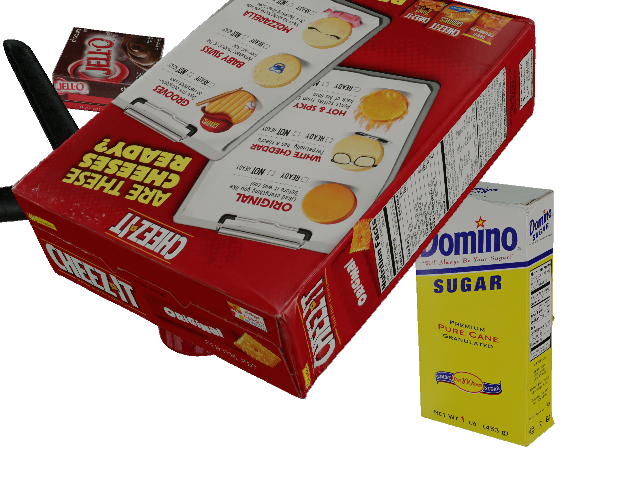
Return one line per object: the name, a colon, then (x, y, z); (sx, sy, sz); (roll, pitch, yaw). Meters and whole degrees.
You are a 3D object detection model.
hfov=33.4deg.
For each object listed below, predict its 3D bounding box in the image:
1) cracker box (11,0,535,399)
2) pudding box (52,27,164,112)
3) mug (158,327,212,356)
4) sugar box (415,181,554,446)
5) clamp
cracker box: (-0.015, -0.044, 0.532); (0.164, 0.072, 0.213); (22, 56, 30)
pudding box: (-0.197, -0.158, 0.999); (0.090, 0.039, 0.113); (7, 31, -6)
mug: (-0.104, 0.057, 0.969); (0.093, 0.081, 0.117); (-19, 35, -28)
sugar box: (0.114, 0.048, 0.751); (0.093, 0.176, 0.048); (9, 23, 38)
clamp: (-0.182, -0.053, 0.791); (0.210, 0.164, 0.036); (19, -19, -3)
